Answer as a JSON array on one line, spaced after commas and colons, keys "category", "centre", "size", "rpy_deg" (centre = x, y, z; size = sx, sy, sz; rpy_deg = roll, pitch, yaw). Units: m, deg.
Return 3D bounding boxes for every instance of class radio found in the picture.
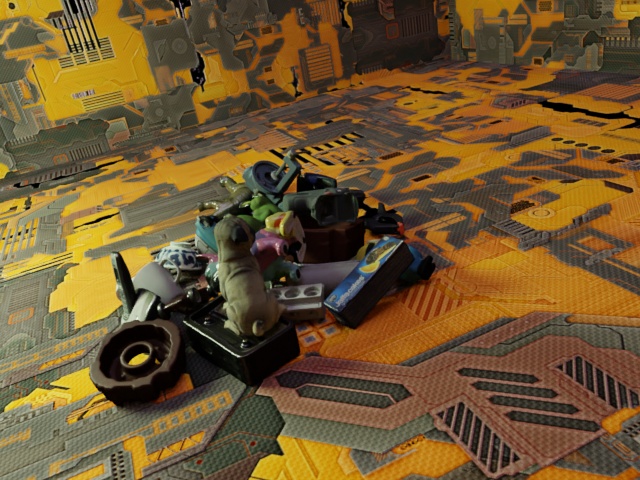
[{"category": "radio", "centre": [-0.159, 0.185, 1.051], "size": [0.131, 0.073, 0.230], "rpy_deg": [-30, 30, -35]}]

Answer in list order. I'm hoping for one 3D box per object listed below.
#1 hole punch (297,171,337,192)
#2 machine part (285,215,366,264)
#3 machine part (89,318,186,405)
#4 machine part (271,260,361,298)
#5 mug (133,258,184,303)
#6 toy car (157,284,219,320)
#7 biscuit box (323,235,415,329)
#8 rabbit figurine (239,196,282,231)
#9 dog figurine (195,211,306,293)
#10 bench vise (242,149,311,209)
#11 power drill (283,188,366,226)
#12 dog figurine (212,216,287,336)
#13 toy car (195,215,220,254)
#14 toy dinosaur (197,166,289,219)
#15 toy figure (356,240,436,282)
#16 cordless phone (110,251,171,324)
[{"category": "hole punch", "centre": [-0.010, -0.138, 1.599], "size": [0.092, 0.142, 0.116], "rpy_deg": [-22, 37, -28]}, {"category": "machine part", "centre": [-0.003, -0.004, 1.315], "size": [0.202, 0.087, 0.201], "rpy_deg": [2, 13, 23]}, {"category": "machine part", "centre": [-0.342, 0.227, 1.021], "size": [0.179, 0.055, 0.179], "rpy_deg": [-4, 40, 4]}, {"category": "machine part", "centre": [0.015, 0.088, 1.178], "size": [0.243, 0.079, 0.079], "rpy_deg": [-7, 26, 9]}, {"category": "mug", "centre": [-0.364, 0.104, 1.258], "size": [0.107, 0.080, 0.109], "rpy_deg": [41, 87, 13]}, {"category": "toy car", "centre": [-0.280, 0.134, 1.161], "size": [0.089, 0.053, 0.202], "rpy_deg": [-23, 0, 2]}, {"category": "biscuit box", "centre": [0.100, 0.083, 1.089], "size": [0.202, 0.062, 0.059], "rpy_deg": [-46, 35, -15]}, {"category": "rabbit figurine", "centre": [-0.164, -0.025, 1.428], "size": [0.159, 0.121, 0.170], "rpy_deg": [38, 25, 21]}, {"category": "dog figurine", "centre": [-0.152, 0.031, 1.162], "size": [0.219, 0.108, 0.192], "rpy_deg": [-9, 41, 17]}, {"category": "bench vise", "centre": [-0.114, -0.158, 1.538], "size": [0.129, 0.224, 0.240], "rpy_deg": [-28, -15, -45]}, {"category": "power drill", "centre": [0.031, -0.093, 1.334], "size": [0.232, 0.085, 0.207], "rpy_deg": [-7, 17, -13]}, {"category": "dog figurine", "centre": [-0.142, 0.064, 0.992], "size": [0.121, 0.190, 0.173], "rpy_deg": [-22, 30, -22]}, {"category": "toy car", "centre": [-0.272, 0.010, 1.411], "size": [0.103, 0.161, 0.109], "rpy_deg": [-51, 6, 5]}, {"category": "toy dinosaur", "centre": [-0.235, -0.136, 1.720], "size": [0.199, 0.104, 0.471], "rpy_deg": [9, 41, 22]}, {"category": "toy figure", "centre": [0.162, 0.048, 1.197], "size": [0.180, 0.082, 0.089], "rpy_deg": [17, 41, 39]}, {"category": "cordless phone", "centre": [-0.398, 0.113, 1.154], "size": [0.089, 0.184, 0.147], "rpy_deg": [-22, 16, -30]}]
